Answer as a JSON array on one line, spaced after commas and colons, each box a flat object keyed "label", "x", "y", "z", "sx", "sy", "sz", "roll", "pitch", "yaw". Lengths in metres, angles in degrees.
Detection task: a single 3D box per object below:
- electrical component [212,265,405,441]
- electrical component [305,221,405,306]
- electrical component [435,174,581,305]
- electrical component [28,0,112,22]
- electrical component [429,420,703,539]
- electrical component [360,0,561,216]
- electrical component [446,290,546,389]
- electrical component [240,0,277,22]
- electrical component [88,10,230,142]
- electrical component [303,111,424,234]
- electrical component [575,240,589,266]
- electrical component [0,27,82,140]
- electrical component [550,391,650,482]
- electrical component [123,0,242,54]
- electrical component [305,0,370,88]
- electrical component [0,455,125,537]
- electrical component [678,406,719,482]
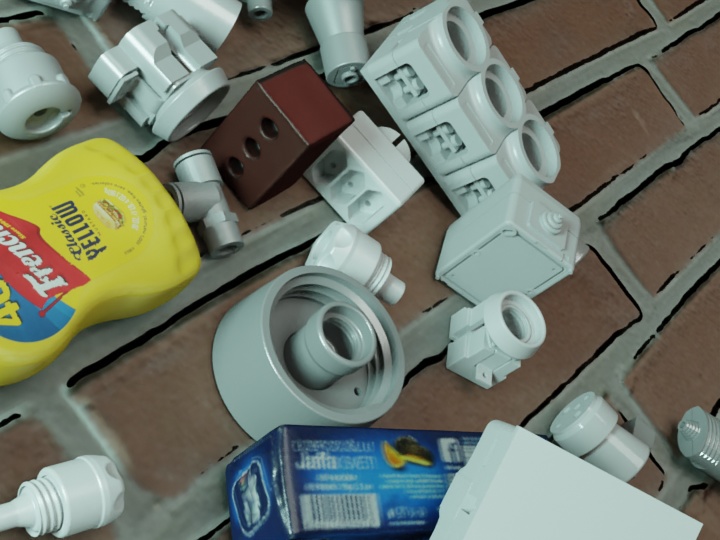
[{"label": "electrical component", "x": -0.023, "y": 0.049, "z": 0.622, "sx": 0.108, "sy": 0.060, "sz": 0.108, "roll": 21, "pitch": 51, "yaw": -28}, {"label": "electrical component", "x": 0.000, "y": 0.000, "z": 0.687, "sx": 0.062, "sy": 0.043, "sz": 0.043, "roll": 33, "pitch": 46, "yaw": -20}, {"label": "electrical component", "x": 0.108, "y": -0.021, "z": 0.750, "sx": 0.062, "sy": 0.096, "sz": 0.061, "roll": 34, "pitch": 46, "yaw": -17}, {"label": "electrical component", "x": -0.179, "y": -0.204, "z": 0.661, "sx": 0.062, "sy": 0.061, "sz": 0.096, "roll": 10, "pitch": 57, "yaw": -35}, {"label": "electrical component", "x": 0.075, "y": 0.182, "z": 0.541, "sx": 0.105, "sy": 0.060, "sz": 0.186, "roll": 28, "pitch": 84, "yaw": -7}, {"label": "electrical component", "x": 0.081, "y": -0.118, "z": 0.793, "sx": 0.150, "sy": 0.062, "sz": 0.089, "roll": 53, "pitch": 42, "yaw": -19}, {"label": "electrical component", "x": 0.091, "y": 0.044, "z": 0.723, "sx": 0.048, "sy": 0.055, "sz": 0.066, "roll": 29, "pitch": 48, "yaw": -22}, {"label": "electrical component", "x": -0.073, "y": -0.207, "z": 0.764, "sx": 0.048, "sy": 0.048, "sz": 0.062, "roll": 10, "pitch": 65, "yaw": -35}, {"label": "electrical component", "x": -0.117, "y": -0.116, "z": 0.657, "sx": 0.057, "sy": 0.058, "sz": 0.078, "roll": 47, "pitch": 43, "yaw": -1}, {"label": "electrical component", "x": 0.010, "y": -0.074, "z": 0.740, "sx": 0.065, "sy": 0.047, "sz": 0.076, "roll": 48, "pitch": 44, "yaw": -4}, {"label": "electrical component", "x": 0.136, "y": -0.025, "z": 0.818, "sx": 0.065, "sy": 0.044, "sz": 0.044, "roll": 46, "pitch": 43, "yaw": 2}, {"label": "electrical component", "x": -0.189, "y": -0.107, "z": 0.602, "sx": 0.048, "sy": 0.048, "sz": 0.062, "roll": -12, "pitch": 64, "yaw": -43}, {"label": "electrical component", "x": 0.165, "y": 0.118, "z": 0.744, "sx": 0.055, "sy": 0.045, "sz": 0.045, "roll": 47, "pitch": 44, "yaw": -4}, {"label": "electrical component", "x": -0.123, "y": -0.178, "z": 0.702, "sx": 0.081, "sy": 0.043, "sz": 0.043, "roll": 30, "pitch": 47, "yaw": -21}, {"label": "electrical component", "x": -0.013, "y": -0.168, "z": 0.789, "sx": 0.044, "sy": 0.044, "sz": 0.065, "roll": 4, "pitch": 65, "yaw": -38}, {"label": "electrical component", "x": -0.143, "y": 0.109, "z": 0.503, "sx": 0.061, "sy": 0.035, "sz": 0.035, "roll": -10, "pitch": 70, "yaw": -40}, {"label": "electrical component", "x": 0.275, "y": 0.137, "z": 0.822, "sx": 0.081, "sy": 0.043, "sz": 0.043, "roll": 32, "pitch": 47, "yaw": -19}]
